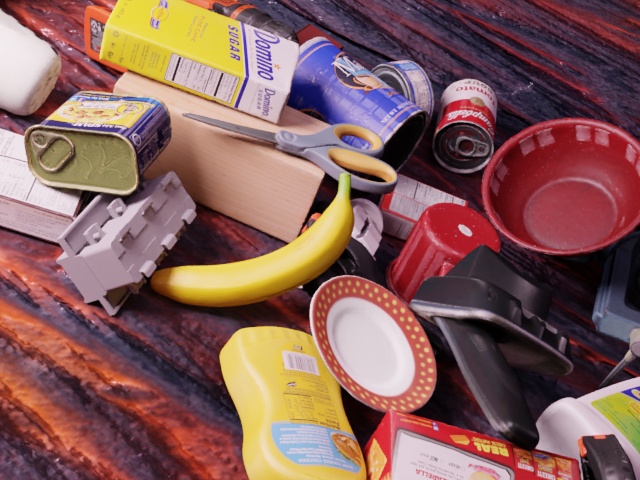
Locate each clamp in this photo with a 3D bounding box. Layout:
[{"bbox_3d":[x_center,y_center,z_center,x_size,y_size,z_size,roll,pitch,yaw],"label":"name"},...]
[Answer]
[{"bbox_3d":[0.023,0.055,0.946,0.120,0.039,0.171,-20,65,-45],"label":"clamp"},{"bbox_3d":[0.221,0.234,0.782,0.036,0.164,0.210,-3,33,3],"label":"clamp"}]

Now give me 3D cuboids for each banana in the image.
[{"bbox_3d":[-0.046,0.017,0.919,0.197,0.037,0.070,-28,74,-7],"label":"banana"}]

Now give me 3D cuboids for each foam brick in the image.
[{"bbox_3d":[-0.018,-0.200,1.209,0.051,0.053,0.078,33,41,11],"label":"foam brick"}]

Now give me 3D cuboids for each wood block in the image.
[{"bbox_3d":[-0.094,-0.091,1.020,0.206,0.091,0.090,24,39,0],"label":"wood block"}]

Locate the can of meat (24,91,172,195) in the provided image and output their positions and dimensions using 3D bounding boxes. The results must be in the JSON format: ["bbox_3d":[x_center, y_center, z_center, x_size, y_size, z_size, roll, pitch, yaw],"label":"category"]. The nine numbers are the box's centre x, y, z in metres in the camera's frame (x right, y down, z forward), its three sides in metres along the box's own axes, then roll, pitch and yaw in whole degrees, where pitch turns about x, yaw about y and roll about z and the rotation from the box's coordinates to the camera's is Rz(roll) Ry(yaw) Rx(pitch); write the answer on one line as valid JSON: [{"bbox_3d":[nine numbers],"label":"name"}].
[{"bbox_3d":[-0.187,-0.087,0.916,0.102,0.057,0.083,7,33,14],"label":"can of meat"}]

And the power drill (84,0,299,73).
[{"bbox_3d":[-0.139,-0.218,1.134,0.187,0.057,0.185,-17,32,-40],"label":"power drill"}]

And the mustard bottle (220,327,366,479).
[{"bbox_3d":[-0.014,0.156,0.807,0.096,0.058,0.192,17,37,-33],"label":"mustard bottle"}]

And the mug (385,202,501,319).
[{"bbox_3d":[0.116,0.025,1.001,0.093,0.082,0.117,27,39,3],"label":"mug"}]

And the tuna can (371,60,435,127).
[{"bbox_3d":[0.086,-0.156,1.185,0.033,0.086,0.086,-13,52,-35],"label":"tuna can"}]

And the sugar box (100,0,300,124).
[{"bbox_3d":[-0.109,-0.177,1.000,0.176,0.048,0.093,17,40,-7],"label":"sugar box"}]

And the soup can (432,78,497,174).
[{"bbox_3d":[0.166,-0.131,1.212,0.068,0.069,0.102,21,38,-3],"label":"soup can"}]

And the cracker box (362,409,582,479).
[{"bbox_3d":[0.112,0.241,0.767,0.164,0.072,0.213,17,40,-11],"label":"cracker box"}]

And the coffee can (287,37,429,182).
[{"bbox_3d":[0.028,-0.132,1.116,0.140,0.103,0.102,39,42,17],"label":"coffee can"}]

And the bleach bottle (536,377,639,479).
[{"bbox_3d":[0.307,0.160,0.963,0.250,0.068,0.103,-15,54,-40],"label":"bleach bottle"}]

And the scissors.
[{"bbox_3d":[-0.020,-0.097,0.976,0.201,0.016,0.096,23,37,-3],"label":"scissors"}]

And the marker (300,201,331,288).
[{"bbox_3d":[-0.007,0.001,1.016,0.020,0.020,0.121,22,39,-2],"label":"marker"}]

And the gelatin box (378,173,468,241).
[{"bbox_3d":[0.104,-0.025,1.093,0.089,0.030,0.073,23,38,-2],"label":"gelatin box"}]

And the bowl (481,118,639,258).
[{"bbox_3d":[0.238,-0.039,1.023,0.162,0.055,0.162,-8,54,11],"label":"bowl"}]

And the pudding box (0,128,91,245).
[{"bbox_3d":[-0.259,-0.049,0.932,0.113,0.039,0.090,16,40,-7],"label":"pudding box"}]
